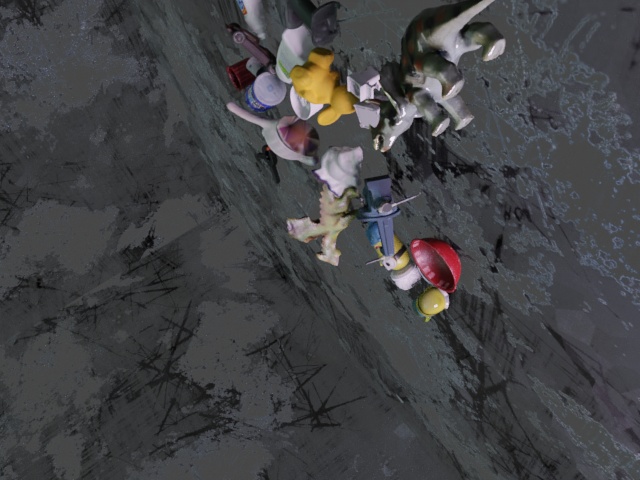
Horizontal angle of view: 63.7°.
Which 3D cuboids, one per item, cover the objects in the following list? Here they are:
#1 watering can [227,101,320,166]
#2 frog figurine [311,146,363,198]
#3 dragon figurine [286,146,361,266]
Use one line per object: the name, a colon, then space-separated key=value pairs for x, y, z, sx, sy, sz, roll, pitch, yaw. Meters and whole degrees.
watering can: x=-0.133 y=-0.343 z=1.637 sx=0.345 sy=0.105 sz=0.224 roll=34 pitch=168 yaw=-19
frog figurine: x=0.072 y=-0.214 z=1.448 sx=0.156 sy=0.123 sz=0.139 roll=-49 pitch=61 yaw=37
dragon figurine: x=0.005 y=-0.081 z=1.619 sx=0.124 sy=0.244 sz=0.402 roll=44 pitch=163 yaw=51
